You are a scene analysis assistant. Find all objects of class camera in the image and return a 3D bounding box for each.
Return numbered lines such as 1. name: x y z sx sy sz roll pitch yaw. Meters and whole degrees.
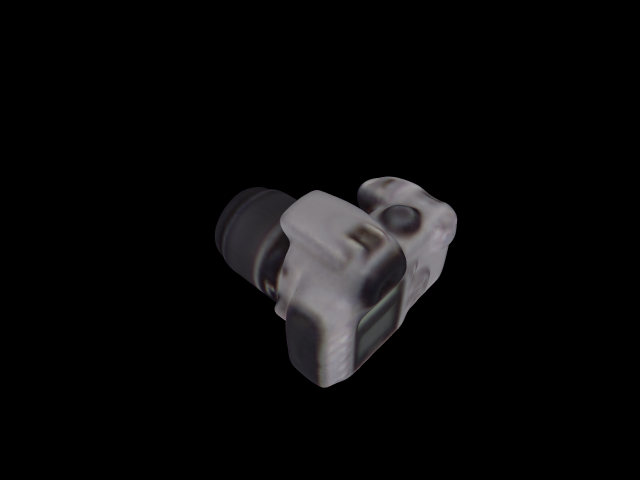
1. camera: 0.004 0.001 0.400 0.136 0.101 0.143 32 54 27
